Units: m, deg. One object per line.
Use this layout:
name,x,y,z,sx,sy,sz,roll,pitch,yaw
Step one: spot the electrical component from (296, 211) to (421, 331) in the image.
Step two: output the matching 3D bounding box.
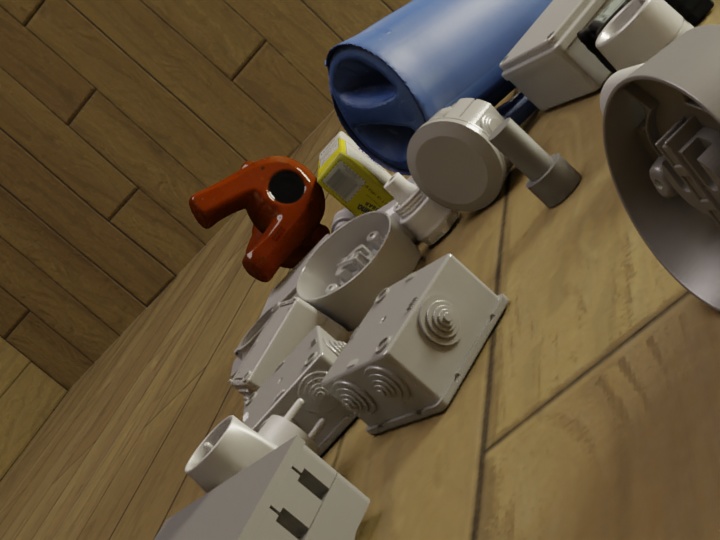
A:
electrical component,0.000,0.000,0.883,0.099,0.064,0.099,-46,11,12

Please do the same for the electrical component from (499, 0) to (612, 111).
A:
electrical component,0.180,-0.190,0.864,0.108,0.056,0.109,-50,11,-10

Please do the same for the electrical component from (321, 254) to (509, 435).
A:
electrical component,0.031,0.044,0.647,0.099,0.048,0.100,-55,12,-31

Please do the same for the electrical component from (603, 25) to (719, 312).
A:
electrical component,0.136,-0.039,0.404,0.064,0.099,0.099,-44,10,-9

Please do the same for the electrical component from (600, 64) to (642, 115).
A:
electrical component,0.171,-0.101,0.626,0.040,0.040,0.078,-49,11,-5

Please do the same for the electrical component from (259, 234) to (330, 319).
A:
electrical component,-0.046,0.023,1.028,0.100,0.048,0.099,-45,11,18

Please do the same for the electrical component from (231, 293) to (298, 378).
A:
electrical component,-0.069,0.067,0.943,0.089,0.056,0.050,-47,11,6

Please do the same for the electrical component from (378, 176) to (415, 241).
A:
electrical component,0.045,-0.052,0.942,0.055,0.045,0.045,-44,11,18

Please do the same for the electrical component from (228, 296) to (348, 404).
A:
electrical component,-0.058,0.078,0.867,0.096,0.061,0.062,-59,13,-15

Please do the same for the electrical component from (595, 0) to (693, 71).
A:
electrical component,0.189,-0.149,0.706,0.055,0.047,0.055,-46,11,11

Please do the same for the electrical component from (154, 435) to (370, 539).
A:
electrical component,-0.068,0.164,0.578,0.150,0.062,0.089,-38,15,43

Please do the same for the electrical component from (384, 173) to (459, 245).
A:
electrical component,0.048,-0.054,0.889,0.043,0.062,0.043,-46,11,11

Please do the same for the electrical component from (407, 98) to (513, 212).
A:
electrical component,0.082,-0.090,0.843,0.080,0.080,0.051,-37,10,46

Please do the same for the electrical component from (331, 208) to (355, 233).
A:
electrical component,-0.015,-0.043,1.181,0.035,0.035,0.061,-44,15,24

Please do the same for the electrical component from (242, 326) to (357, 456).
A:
electrical component,-0.039,0.092,0.755,0.099,0.048,0.099,-48,10,5

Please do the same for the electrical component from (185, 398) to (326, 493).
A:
electrical component,-0.051,0.114,0.648,0.079,0.077,0.044,-52,11,-23
